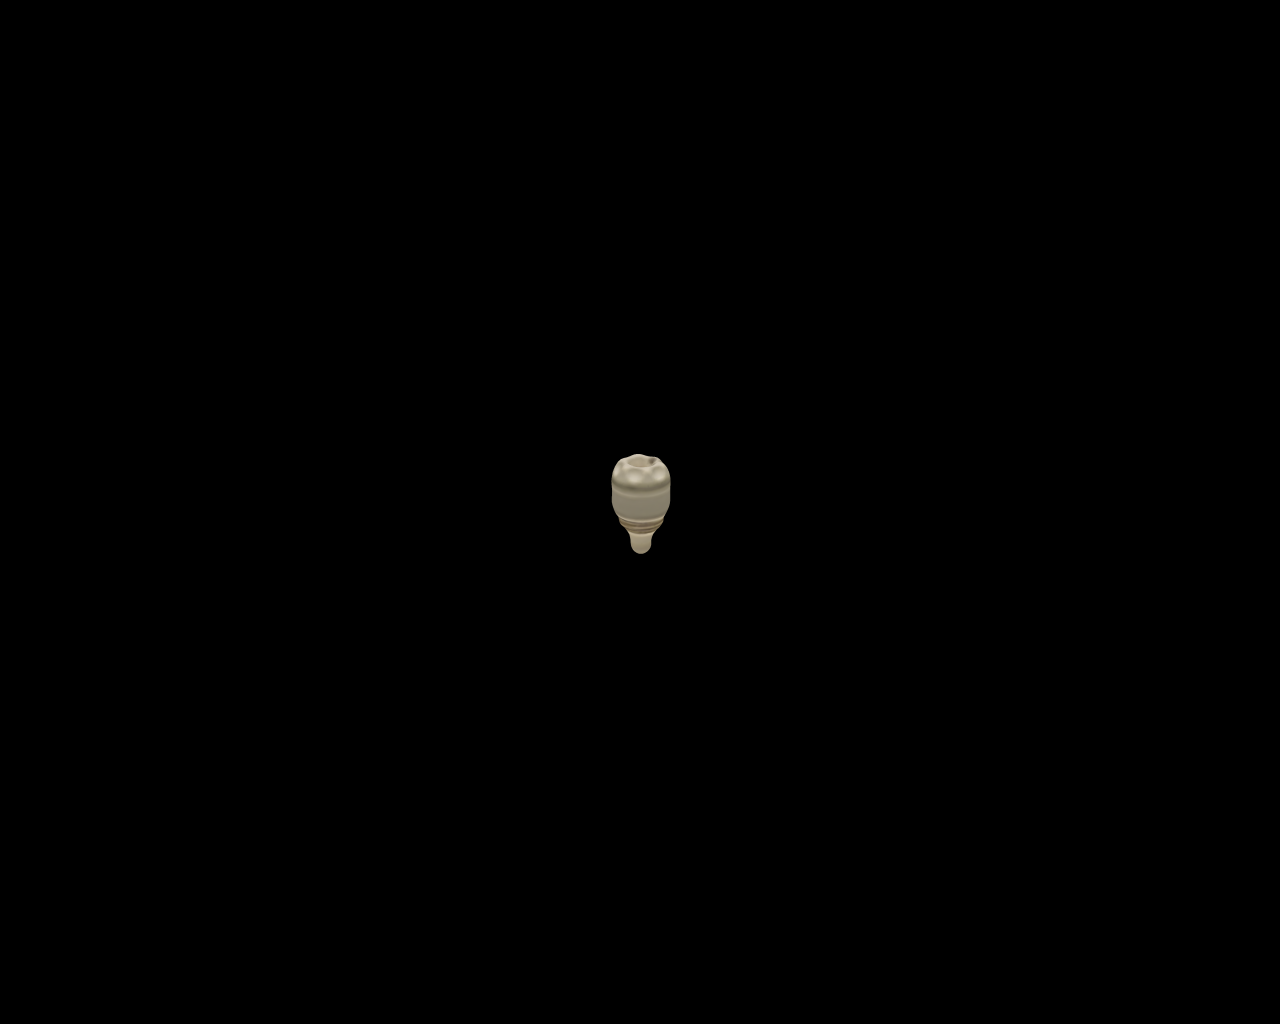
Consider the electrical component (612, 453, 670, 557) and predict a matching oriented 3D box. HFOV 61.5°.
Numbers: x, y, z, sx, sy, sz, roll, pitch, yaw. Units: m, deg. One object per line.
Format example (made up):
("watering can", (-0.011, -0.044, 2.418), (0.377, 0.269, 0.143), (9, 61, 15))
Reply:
("electrical component", (0.001, -0.003, 0.650), (0.035, 0.061, 0.035), (0, 24, 0))
